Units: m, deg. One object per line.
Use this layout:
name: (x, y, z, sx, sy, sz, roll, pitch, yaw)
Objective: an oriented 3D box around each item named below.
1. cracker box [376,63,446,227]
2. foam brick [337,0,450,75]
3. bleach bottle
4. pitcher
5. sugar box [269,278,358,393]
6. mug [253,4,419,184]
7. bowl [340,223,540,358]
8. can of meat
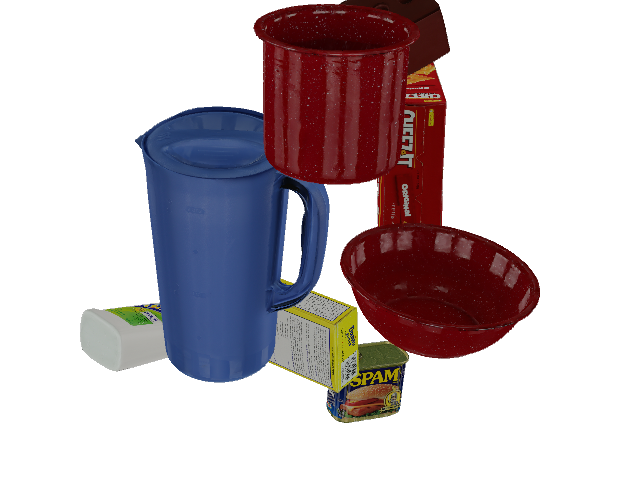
cracker box: (0.095, -0.105, 1.180, 0.072, 0.164, 0.213, 0, 24, 2)
foam brick: (0.049, -0.155, 0.798, 0.078, 0.053, 0.051, -30, -35, -3)
bleach bottle: (-0.198, 0.117, 1.474, 0.250, 0.068, 0.103, -10, 24, -43)
pitcher: (-0.084, 0.012, 0.982, 0.144, 0.243, 0.149, -10, 35, -18)
sugar box: (-0.041, 0.090, 1.159, 0.176, 0.093, 0.048, 22, 38, 34)
mug: (0.012, -0.089, 0.624, 0.093, 0.081, 0.117, 10, 29, 16)
bowl: (0.093, 0.047, 0.865, 0.162, 0.055, 0.162, 6, 29, -3)
can of meat: (0.059, 0.184, 1.389, 0.102, 0.084, 0.057, -5, 25, -22)
